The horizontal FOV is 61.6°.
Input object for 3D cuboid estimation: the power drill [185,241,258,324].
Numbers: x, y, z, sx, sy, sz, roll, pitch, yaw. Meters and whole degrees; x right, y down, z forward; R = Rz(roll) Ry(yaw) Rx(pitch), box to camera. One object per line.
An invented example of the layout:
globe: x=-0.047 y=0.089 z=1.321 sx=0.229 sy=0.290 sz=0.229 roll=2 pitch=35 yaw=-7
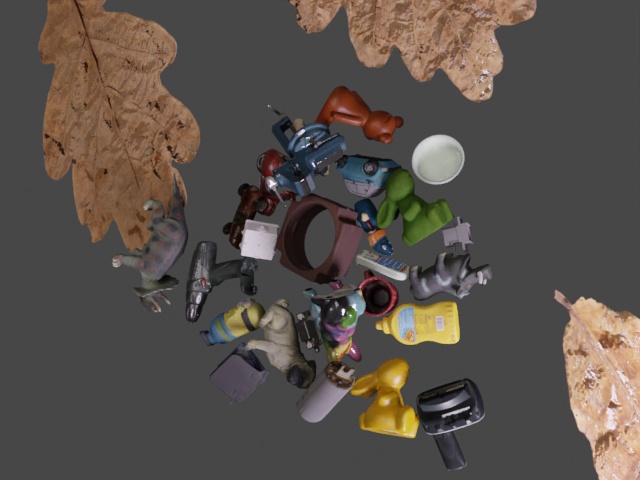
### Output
power drill: x=-0.275 y=0.117 z=1.477 sx=0.207 sy=0.086 sz=0.232 roll=-4 pitch=78 yaw=30

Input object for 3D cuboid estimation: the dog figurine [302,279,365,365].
dog figurine: x=0.050 y=0.210 z=1.262 sx=0.108 sy=0.192 sz=0.219 roll=-21 pitch=105 yaw=-22

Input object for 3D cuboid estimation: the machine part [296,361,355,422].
machine part: x=0.011 y=0.362 z=1.278 sx=0.079 sy=0.079 sz=0.243 roll=51 pitch=132 yaw=20

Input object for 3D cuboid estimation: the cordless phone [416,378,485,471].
cordless phone: x=0.307 y=0.415 z=1.195 sx=0.147 sy=0.088 sz=0.184 roll=-24 pitch=85 yaw=17

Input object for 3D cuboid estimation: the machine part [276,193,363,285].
machine part: x=-0.003 y=-0.004 z=1.344 sx=0.201 sy=0.087 sz=0.201 roll=25 pitch=97 yaw=40

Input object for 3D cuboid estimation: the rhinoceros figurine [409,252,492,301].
rhinoceros figurine: x=0.296 y=0.085 z=1.239 sx=0.190 sy=0.073 sz=0.112 roll=-18 pitch=74 yaw=19

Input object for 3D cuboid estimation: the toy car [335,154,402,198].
toy car: x=0.114 y=-0.156 z=1.338 sx=0.162 sy=0.109 sz=0.102 roll=13 pitch=105 yaw=32

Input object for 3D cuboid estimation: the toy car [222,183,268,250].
toy car: x=-0.209 y=-0.059 z=1.452 sx=0.089 sy=0.053 sz=0.202 roll=43 pitch=123 yaw=20

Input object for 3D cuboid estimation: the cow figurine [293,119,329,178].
cow figurine: x=-0.025 y=-0.246 z=1.425 sx=0.098 sy=0.068 sz=0.167 roll=-7 pitch=83 yaw=16

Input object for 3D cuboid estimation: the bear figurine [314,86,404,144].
bear figurine: x=0.101 y=-0.303 z=1.371 sx=0.196 sy=0.132 sz=0.120 roll=32 pitch=58 yaw=-5

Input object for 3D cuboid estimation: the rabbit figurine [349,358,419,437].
rabbit figurine: x=0.159 y=0.360 z=1.252 sx=0.163 sy=0.121 sz=0.173 roll=0 pitch=68 yaw=32

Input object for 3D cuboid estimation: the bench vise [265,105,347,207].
bench vise: x=-0.060 y=-0.225 z=1.338 sx=0.223 sy=0.128 sz=0.241 roll=-37 pitch=59 yaw=6

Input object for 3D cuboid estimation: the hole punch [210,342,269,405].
hole punch: x=-0.212 y=0.348 z=1.417 sx=0.142 sy=0.092 sz=0.115 roll=-44 pitch=98 yaw=8

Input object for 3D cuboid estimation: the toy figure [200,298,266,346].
toy figure: x=-0.228 y=0.224 z=1.433 sx=0.180 sy=0.082 sz=0.089 roll=-35 pitch=106 yaw=7

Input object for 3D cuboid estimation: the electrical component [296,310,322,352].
electrical component: x=-0.024 y=0.228 z=1.348 sx=0.045 sy=0.078 sz=0.102 roll=-26 pitch=66 yaw=19

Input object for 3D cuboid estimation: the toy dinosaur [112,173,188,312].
toy dinosaur: x=-0.450 y=0.016 z=1.544 sx=0.192 sy=0.131 sz=0.404 roll=25 pitch=88 yaw=11

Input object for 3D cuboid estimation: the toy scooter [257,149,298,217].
toy scooter: x=-0.110 y=-0.152 z=1.431 sx=0.135 sy=0.075 sz=0.183 roll=6 pitch=90 yaw=43

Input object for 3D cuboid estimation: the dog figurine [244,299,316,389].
dog figurine: x=-0.070 y=0.264 z=1.365 sx=0.191 sy=0.121 sz=0.172 roll=29 pitch=96 yaw=9

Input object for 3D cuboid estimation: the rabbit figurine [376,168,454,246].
rabbit figurine: x=0.212 y=-0.084 z=1.278 sx=0.159 sy=0.121 sz=0.170 roll=-35 pitch=85 yaw=36

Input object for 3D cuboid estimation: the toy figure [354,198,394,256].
toy figure: x=0.134 y=-0.027 z=1.330 sx=0.058 sy=0.064 sz=0.154 roll=-39 pitch=69 yaw=53
